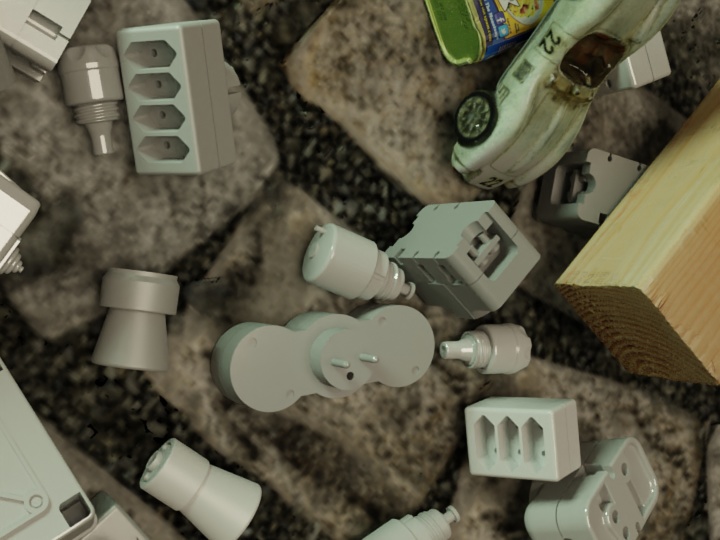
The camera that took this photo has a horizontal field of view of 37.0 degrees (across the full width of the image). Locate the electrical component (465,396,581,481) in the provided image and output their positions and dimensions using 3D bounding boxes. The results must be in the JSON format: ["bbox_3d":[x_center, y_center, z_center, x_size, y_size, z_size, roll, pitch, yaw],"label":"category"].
[{"bbox_3d":[0.120,0.110,0.735,0.077,0.066,0.047,-10,96,-55],"label":"electrical component"}]

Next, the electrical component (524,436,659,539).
[{"bbox_3d":[0.157,0.161,0.742,0.095,0.059,0.053,-41,108,-45],"label":"electrical component"}]

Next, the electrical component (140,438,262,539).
[{"bbox_3d":[-0.097,0.130,0.640,0.065,0.044,0.044,38,75,-17],"label":"electrical component"}]

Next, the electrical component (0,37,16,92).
[{"bbox_3d":[-0.272,-0.101,0.504,0.186,0.060,0.105,-26,67,-16],"label":"electrical component"}]

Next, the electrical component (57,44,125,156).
[{"bbox_3d":[-0.151,-0.096,0.613,0.035,0.035,0.061,-11,98,-25],"label":"electrical component"}]

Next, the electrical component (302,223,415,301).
[{"bbox_3d":[0.000,0.000,0.684,0.078,0.040,0.040,23,81,-24],"label":"electrical component"}]

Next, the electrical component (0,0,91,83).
[{"bbox_3d":[-0.177,-0.158,0.590,0.056,0.050,0.089,30,77,-23],"label":"electrical component"}]

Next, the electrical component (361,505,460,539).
[{"bbox_3d":[0.032,0.180,0.702,0.078,0.040,0.040,-29,103,-23],"label":"electrical component"}]

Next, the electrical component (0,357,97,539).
[{"bbox_3d":[-0.210,0.115,0.556,0.109,0.056,0.108,-31,81,-22],"label":"electrical component"}]

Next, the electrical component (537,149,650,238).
[{"bbox_3d":[0.175,-0.050,0.760,0.089,0.056,0.050,13,85,-26],"label":"electrical component"}]

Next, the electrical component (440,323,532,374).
[{"bbox_3d":[0.084,0.054,0.729,0.061,0.035,0.035,0,91,-24],"label":"electrical component"}]

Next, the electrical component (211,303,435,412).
[{"bbox_3d":[-0.015,0.053,0.659,0.138,0.074,0.052,-8,94,-26],"label":"electrical component"}]

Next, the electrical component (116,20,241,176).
[{"bbox_3d":[-0.095,-0.103,0.630,0.076,0.047,0.083,-30,119,-57],"label":"electrical component"}]

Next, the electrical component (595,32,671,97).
[{"bbox_3d":[0.169,-0.156,0.757,0.077,0.047,0.065,-23,101,-28],"label":"electrical component"}]

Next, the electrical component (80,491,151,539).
[{"bbox_3d":[-0.145,0.168,0.596,0.066,0.077,0.047,-42,108,-19],"label":"electrical component"}]

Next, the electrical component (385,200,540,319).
[{"bbox_3d":[0.066,-0.006,0.689,0.055,0.089,0.050,47,72,-19],"label":"electrical component"}]

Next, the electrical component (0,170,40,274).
[{"bbox_3d":[-0.213,-0.035,0.568,0.096,0.062,0.061,38,75,-21],"label":"electrical component"}]

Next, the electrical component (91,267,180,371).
[{"bbox_3d":[-0.129,0.028,0.620,0.045,0.045,0.055,9,87,-26],"label":"electrical component"}]
